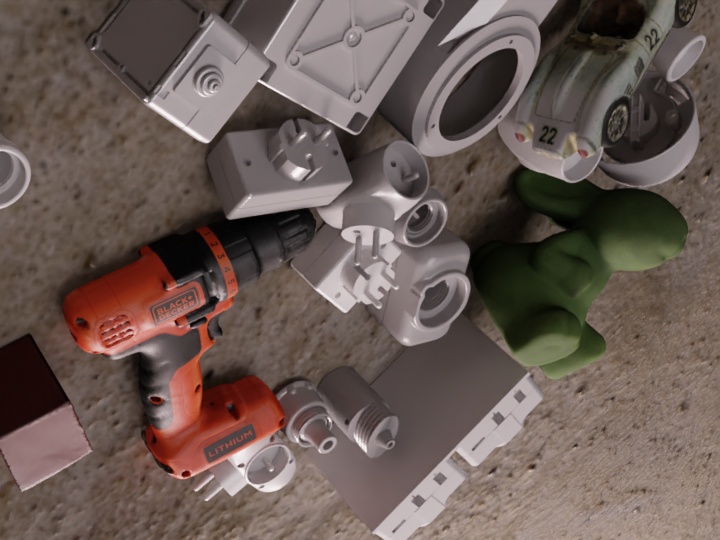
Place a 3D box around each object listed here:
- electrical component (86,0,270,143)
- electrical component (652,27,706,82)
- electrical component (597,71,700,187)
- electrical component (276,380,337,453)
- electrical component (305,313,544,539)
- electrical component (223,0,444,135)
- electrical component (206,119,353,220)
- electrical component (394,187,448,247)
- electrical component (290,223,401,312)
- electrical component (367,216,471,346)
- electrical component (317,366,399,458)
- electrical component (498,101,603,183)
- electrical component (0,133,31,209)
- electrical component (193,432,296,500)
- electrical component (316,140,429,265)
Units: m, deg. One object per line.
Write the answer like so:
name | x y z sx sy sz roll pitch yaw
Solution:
electrical component | -0.098 -0.118 0.611 0.061 0.096 0.061 -51 140 5
electrical component | 0.240 -0.189 0.872 0.044 0.065 0.044 -37 156 -20
electrical component | 0.233 -0.119 0.899 0.099 0.099 0.064 -49 146 2
electrical component | -0.043 0.124 0.882 0.048 0.062 0.048 -23 134 -26
electrical component | 0.059 0.138 0.948 0.186 0.105 0.060 -45 140 -2
electrical component | -0.019 -0.157 0.680 0.109 0.056 0.108 22 106 -48
electrical component | -0.045 -0.074 0.706 0.083 0.047 0.076 -11 164 -35
electrical component | 0.034 -0.049 0.814 0.048 0.055 0.066 -36 139 -13
electrical component | 0.000 0.000 0.808 0.065 0.077 0.047 -48 140 1
electrical component | 0.050 0.011 0.873 0.054 0.059 0.095 -12 129 -35
electrical component | 0.002 0.122 0.905 0.043 0.081 0.043 -23 134 -26
electrical component | 0.165 -0.109 0.863 0.079 0.077 0.044 -15 130 -33
electrical component | -0.211 -0.061 0.599 0.040 0.046 0.040 -23 134 -26
electrical component | -0.099 0.156 0.873 0.079 0.044 0.077 -40 139 -9
electrical component | 0.007 -0.043 0.754 0.044 0.077 0.079 19 65 -36
